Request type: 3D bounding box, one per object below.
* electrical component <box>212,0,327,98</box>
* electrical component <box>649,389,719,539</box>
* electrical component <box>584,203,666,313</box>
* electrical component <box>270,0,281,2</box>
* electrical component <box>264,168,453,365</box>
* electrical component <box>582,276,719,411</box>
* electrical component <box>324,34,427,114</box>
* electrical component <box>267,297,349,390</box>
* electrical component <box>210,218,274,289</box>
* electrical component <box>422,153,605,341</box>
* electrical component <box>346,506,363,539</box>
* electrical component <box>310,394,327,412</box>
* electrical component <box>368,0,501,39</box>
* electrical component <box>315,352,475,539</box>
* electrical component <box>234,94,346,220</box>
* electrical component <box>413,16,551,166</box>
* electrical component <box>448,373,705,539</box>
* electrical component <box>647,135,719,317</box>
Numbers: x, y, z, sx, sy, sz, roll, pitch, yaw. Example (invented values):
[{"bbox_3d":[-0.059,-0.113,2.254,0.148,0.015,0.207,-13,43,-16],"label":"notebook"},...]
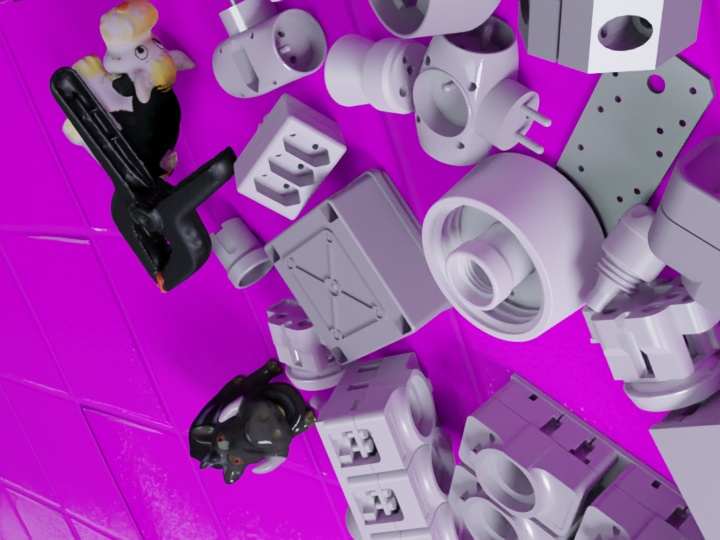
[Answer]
[{"bbox_3d":[-0.069,-0.160,0.720,0.077,0.043,0.079,-7,113,52],"label":"electrical component"},{"bbox_3d":[0.237,0.129,0.574,0.089,0.062,0.150,-17,104,54],"label":"electrical component"},{"bbox_3d":[0.144,-0.004,0.579,0.035,0.035,0.061,41,105,20],"label":"electrical component"},{"bbox_3d":[-0.043,-0.202,0.659,0.044,0.044,0.065,2,115,49],"label":"electrical component"},{"bbox_3d":[0.000,0.000,0.758,0.108,0.056,0.109,57,145,-2],"label":"electrical component"},{"bbox_3d":[0.167,0.041,0.591,0.078,0.058,0.057,-9,108,53],"label":"electrical component"},{"bbox_3d":[0.013,-0.119,0.655,0.055,0.045,0.045,16,129,42],"label":"electrical component"},{"bbox_3d":[-0.035,0.057,0.847,0.078,0.058,0.057,12,123,45],"label":"electrical component"},{"bbox_3d":[-0.098,-0.014,0.879,0.046,0.040,0.040,52,146,14],"label":"electrical component"},{"bbox_3d":[0.085,-0.008,0.639,0.108,0.060,0.108,34,144,30],"label":"electrical component"},{"bbox_3d":[0.020,0.199,0.900,0.055,0.055,0.047,41,139,20],"label":"electrical component"},{"bbox_3d":[-0.017,0.123,0.899,0.061,0.035,0.035,31,138,35],"label":"electrical component"},{"bbox_3d":[0.038,-0.170,0.551,0.099,0.064,0.099,53,153,43],"label":"electrical component"},{"bbox_3d":[0.033,0.148,0.801,0.062,0.089,0.150,-13,110,23],"label":"electrical component"},{"bbox_3d":[-0.051,-0.087,0.746,0.047,0.076,0.065,28,114,-26],"label":"electrical component"},{"bbox_3d":[0.073,-0.093,0.604,0.079,0.044,0.077,36,141,26],"label":"electrical component"},{"bbox_3d":[0.149,0.170,0.714,0.186,0.060,0.105,35,141,27],"label":"electrical component"},{"bbox_3d":[0.192,-0.013,0.519,0.095,0.054,0.059,37,141,25],"label":"electrical component"}]
